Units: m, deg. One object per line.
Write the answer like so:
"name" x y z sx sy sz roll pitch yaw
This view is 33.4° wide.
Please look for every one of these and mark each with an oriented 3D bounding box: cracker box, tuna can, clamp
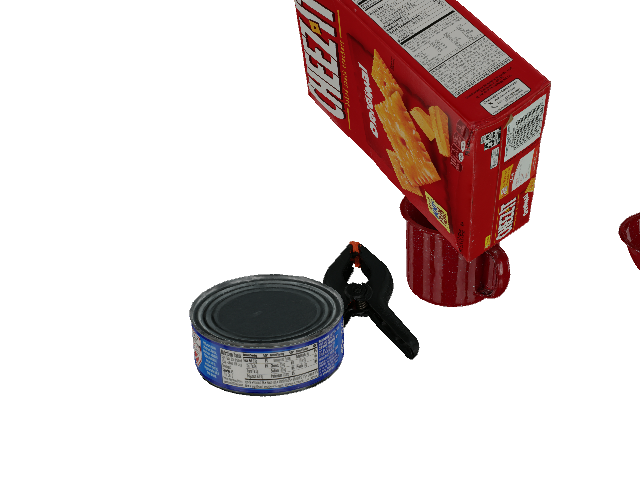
"cracker box" 0.067 -0.110 0.788 0.072 0.214 0.164 -34 -29 -15
"tuna can" -0.029 0.052 0.596 0.086 0.034 0.086 -2 23 1
"clamp" 0.052 0.070 1.173 0.120 0.171 0.039 6 -42 4

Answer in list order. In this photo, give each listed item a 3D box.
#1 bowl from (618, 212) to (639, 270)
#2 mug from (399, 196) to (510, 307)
"bowl" 0.402 0.017 1.145 0.162 0.055 0.162 -3 23 1
"mug" 0.124 0.010 0.934 0.093 0.081 0.117 -22 37 -28
